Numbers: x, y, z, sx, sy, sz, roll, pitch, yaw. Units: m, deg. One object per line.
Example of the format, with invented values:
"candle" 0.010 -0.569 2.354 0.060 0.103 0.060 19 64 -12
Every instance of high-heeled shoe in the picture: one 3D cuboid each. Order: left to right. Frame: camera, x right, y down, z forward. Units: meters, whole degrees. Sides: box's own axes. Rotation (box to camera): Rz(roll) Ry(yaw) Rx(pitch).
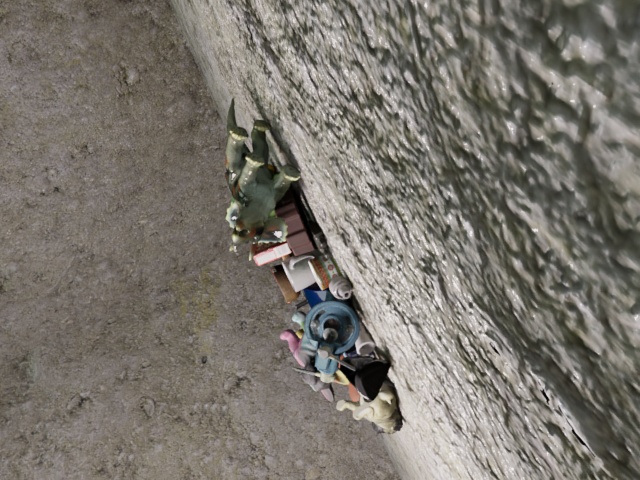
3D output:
"high-heeled shoe" 0.075 0.275 1.147 0.145 0.086 0.248 19 169 27

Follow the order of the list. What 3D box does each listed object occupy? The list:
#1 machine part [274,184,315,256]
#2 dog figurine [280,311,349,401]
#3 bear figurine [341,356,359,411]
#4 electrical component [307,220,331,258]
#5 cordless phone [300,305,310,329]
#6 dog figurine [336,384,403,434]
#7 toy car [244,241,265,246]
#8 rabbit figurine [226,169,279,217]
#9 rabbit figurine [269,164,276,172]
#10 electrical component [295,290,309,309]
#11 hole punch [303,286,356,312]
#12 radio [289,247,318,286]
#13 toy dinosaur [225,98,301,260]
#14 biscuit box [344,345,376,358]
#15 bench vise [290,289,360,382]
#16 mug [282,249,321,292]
"machine part" -0.064 -0.050 1.227 0.179 0.056 0.179 -23 -88 -88
"dog figurine" 0.007 0.287 1.347 0.191 0.108 0.219 3 -137 -50
"bear figurine" 0.093 0.375 1.510 0.196 0.120 0.131 55 166 46
"electrical component" -0.002 -0.004 1.190 0.094 0.021 0.063 57 171 47
"cordless phone" 0.024 0.239 1.655 0.088 0.147 0.184 16 -92 -66
"dog figurine" 0.162 0.411 1.309 0.190 0.121 0.172 38 162 -23
"toy car" -0.139 -0.001 1.417 0.202 0.089 0.053 5 98 61
"rabbit figurine" -0.132 -0.099 1.346 0.121 0.170 0.159 20 108 44
"rabbit figurine" -0.154 -0.130 1.468 0.173 0.162 0.121 25 131 52
"electrical component" -0.033 0.176 1.727 0.048 0.119 0.074 61 176 22
"hole punch" 0.026 0.151 1.296 0.142 0.092 0.116 69 169 -15
"radio" -0.044 0.040 1.472 0.230 0.073 0.131 59 173 33
"toy dinosaur" -0.150 -0.129 1.139 0.192 0.131 0.405 -63 32 31
"biscuit box" 0.092 0.285 1.394 0.059 0.063 0.203 64 174 -3
"bench vise" 0.017 0.223 1.153 0.240 0.129 0.223 -56 -15 -79
"mug" -0.030 0.058 1.279 0.081 0.107 0.109 58 167 35
